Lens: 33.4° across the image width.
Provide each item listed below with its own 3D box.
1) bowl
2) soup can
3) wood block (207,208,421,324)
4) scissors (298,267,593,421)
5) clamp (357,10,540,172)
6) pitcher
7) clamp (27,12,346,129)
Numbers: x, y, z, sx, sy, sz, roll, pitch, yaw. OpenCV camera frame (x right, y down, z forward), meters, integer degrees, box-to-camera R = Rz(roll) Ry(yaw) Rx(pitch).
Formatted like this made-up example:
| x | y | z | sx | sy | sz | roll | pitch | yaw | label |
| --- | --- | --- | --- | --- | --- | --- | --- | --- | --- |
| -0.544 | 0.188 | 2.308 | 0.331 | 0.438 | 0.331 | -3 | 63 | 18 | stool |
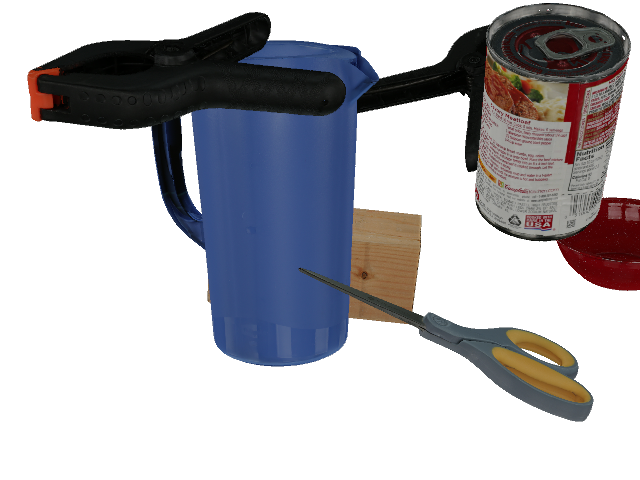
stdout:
| x | y | z | sx | sy | sz | roll | pitch | yaw | label |
| --- | --- | --- | --- | --- | --- | --- | --- | --- | --- |
| 0.327 | 0.009 | 1.158 | 0.162 | 0.055 | 0.162 | -2 | 27 | 1 | bowl |
| 0.115 | -0.058 | 0.540 | 0.068 | 0.102 | 0.068 | -2 | 42 | 1 | soup can |
| -0.005 | 0.018 | 1.089 | 0.206 | 0.091 | 0.090 | 7 | 22 | 3 | wood block |
| 0.089 | 0.057 | 0.703 | 0.202 | 0.016 | 0.096 | 29 | 22 | 18 | scissors |
| 0.142 | -0.139 | 0.944 | 0.209 | 0.036 | 0.165 | -32 | 45 | -20 | clamp |
| -0.044 | -0.033 | 0.832 | 0.144 | 0.243 | 0.149 | -7 | 16 | -22 | pitcher |
| -0.082 | -0.099 | 0.616 | 0.171 | 0.039 | 0.120 | -5 | 27 | -17 | clamp |
